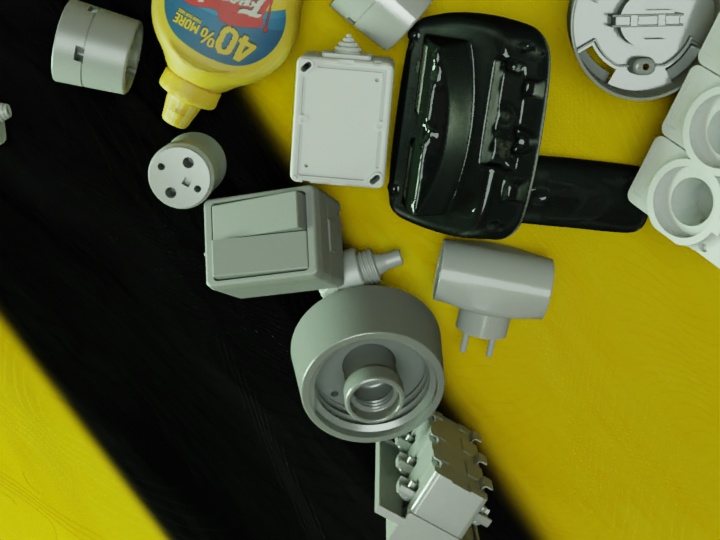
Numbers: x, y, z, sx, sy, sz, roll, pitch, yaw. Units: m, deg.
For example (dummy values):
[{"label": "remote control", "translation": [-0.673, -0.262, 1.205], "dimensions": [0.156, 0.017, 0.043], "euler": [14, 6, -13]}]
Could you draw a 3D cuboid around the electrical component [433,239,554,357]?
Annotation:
[{"label": "electrical component", "translation": [0.089, 0.023, 0.753], "dimensions": [0.077, 0.043, 0.079], "euler": [11, 107, 0]}]

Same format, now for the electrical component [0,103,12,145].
[{"label": "electrical component", "translation": [-0.279, -0.102, 0.735], "dimensions": [0.081, 0.043, 0.043], "euler": [-9, 105, 5]}]

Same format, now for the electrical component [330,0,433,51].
[{"label": "electrical component", "translation": [0.016, -0.176, 0.695], "dimensions": [0.047, 0.055, 0.055], "euler": [40, 104, -12]}]

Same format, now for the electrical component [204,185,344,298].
[{"label": "electrical component", "translation": [-0.065, -0.018, 0.724], "dimensions": [0.096, 0.061, 0.061], "euler": [-7, 79, 17]}]

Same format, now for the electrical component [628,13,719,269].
[{"label": "electrical component", "translation": [0.242, -0.085, 0.667], "dimensions": [0.062, 0.089, 0.150], "euler": [-5, 127, -39]}]

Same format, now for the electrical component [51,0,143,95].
[{"label": "electrical component", "translation": [-0.173, -0.146, 0.712], "dimensions": [0.047, 0.055, 0.055], "euler": [14, 106, -5]}]

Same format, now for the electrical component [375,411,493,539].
[{"label": "electrical component", "translation": [0.053, 0.147, 0.749], "dimensions": [0.079, 0.121, 0.063], "euler": [30, 102, -6]}]

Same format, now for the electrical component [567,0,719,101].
[{"label": "electrical component", "translation": [0.179, -0.160, 0.686], "dimensions": [0.099, 0.064, 0.099], "euler": [1, 106, 2]}]

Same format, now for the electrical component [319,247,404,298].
[{"label": "electrical component", "translation": [0.000, 0.000, 0.755], "dimensions": [0.061, 0.035, 0.035], "euler": [-18, 104, 5]}]

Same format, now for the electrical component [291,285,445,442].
[{"label": "electrical component", "translation": [0.007, 0.071, 0.744], "dimensions": [0.108, 0.060, 0.108], "euler": [-3, 125, -5]}]

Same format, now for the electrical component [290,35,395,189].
[{"label": "electrical component", "translation": [-0.010, -0.107, 0.711], "dimensions": [0.062, 0.061, 0.096], "euler": [5, 106, 1]}]

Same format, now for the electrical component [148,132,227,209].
[{"label": "electrical component", "translation": [-0.117, -0.068, 0.731], "dimensions": [0.045, 0.055, 0.045], "euler": [1, 106, 2]}]
